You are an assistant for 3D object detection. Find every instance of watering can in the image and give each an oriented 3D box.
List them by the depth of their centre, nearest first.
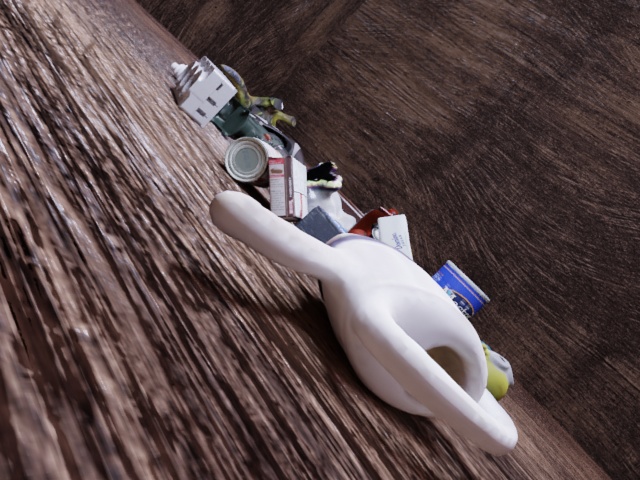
[{"bbox_3d":[0.044,0.053,0.457,0.344,0.103,0.227,43,6,-19],"label":"watering can"}]

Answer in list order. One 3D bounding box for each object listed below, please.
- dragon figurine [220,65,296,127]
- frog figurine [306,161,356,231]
[{"bbox_3d":[-0.233,-0.416,1.647,0.244,0.123,0.403,17,-21,45],"label":"dragon figurine"},{"bbox_3d":[0.003,-0.048,0.952,0.139,0.123,0.156,39,-37,55],"label":"frog figurine"}]
